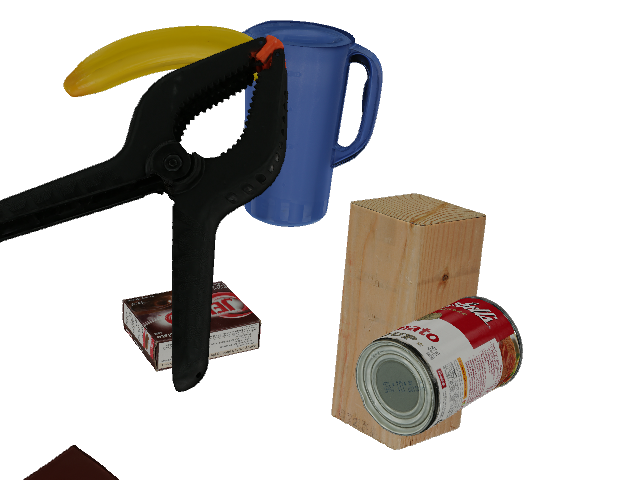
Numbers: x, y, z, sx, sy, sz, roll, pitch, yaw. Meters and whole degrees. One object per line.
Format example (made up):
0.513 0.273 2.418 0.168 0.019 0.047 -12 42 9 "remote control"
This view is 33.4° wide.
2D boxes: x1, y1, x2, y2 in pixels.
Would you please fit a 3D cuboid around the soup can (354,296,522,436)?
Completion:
0.080 0.083 0.716 0.069 0.068 0.102 0 13 43 "soup can"

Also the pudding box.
-0.127 0.083 1.052 0.113 0.039 0.090 -12 29 -27 "pudding box"

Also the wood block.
0.079 0.070 0.968 0.090 0.206 0.090 -9 21 -41 "wood block"

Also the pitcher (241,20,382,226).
-0.024 -0.143 1.325 0.144 0.243 0.149 -9 28 -30 "pitcher"

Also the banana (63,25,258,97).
-0.130 -0.162 0.959 0.197 0.069 0.037 -1 -33 -4 "banana"

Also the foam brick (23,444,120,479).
-0.098 0.138 0.458 0.078 0.051 0.052 27 45 34 "foam brick"

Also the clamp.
-0.077 -0.028 0.613 0.165 0.210 0.036 39 -15 14 "clamp"
